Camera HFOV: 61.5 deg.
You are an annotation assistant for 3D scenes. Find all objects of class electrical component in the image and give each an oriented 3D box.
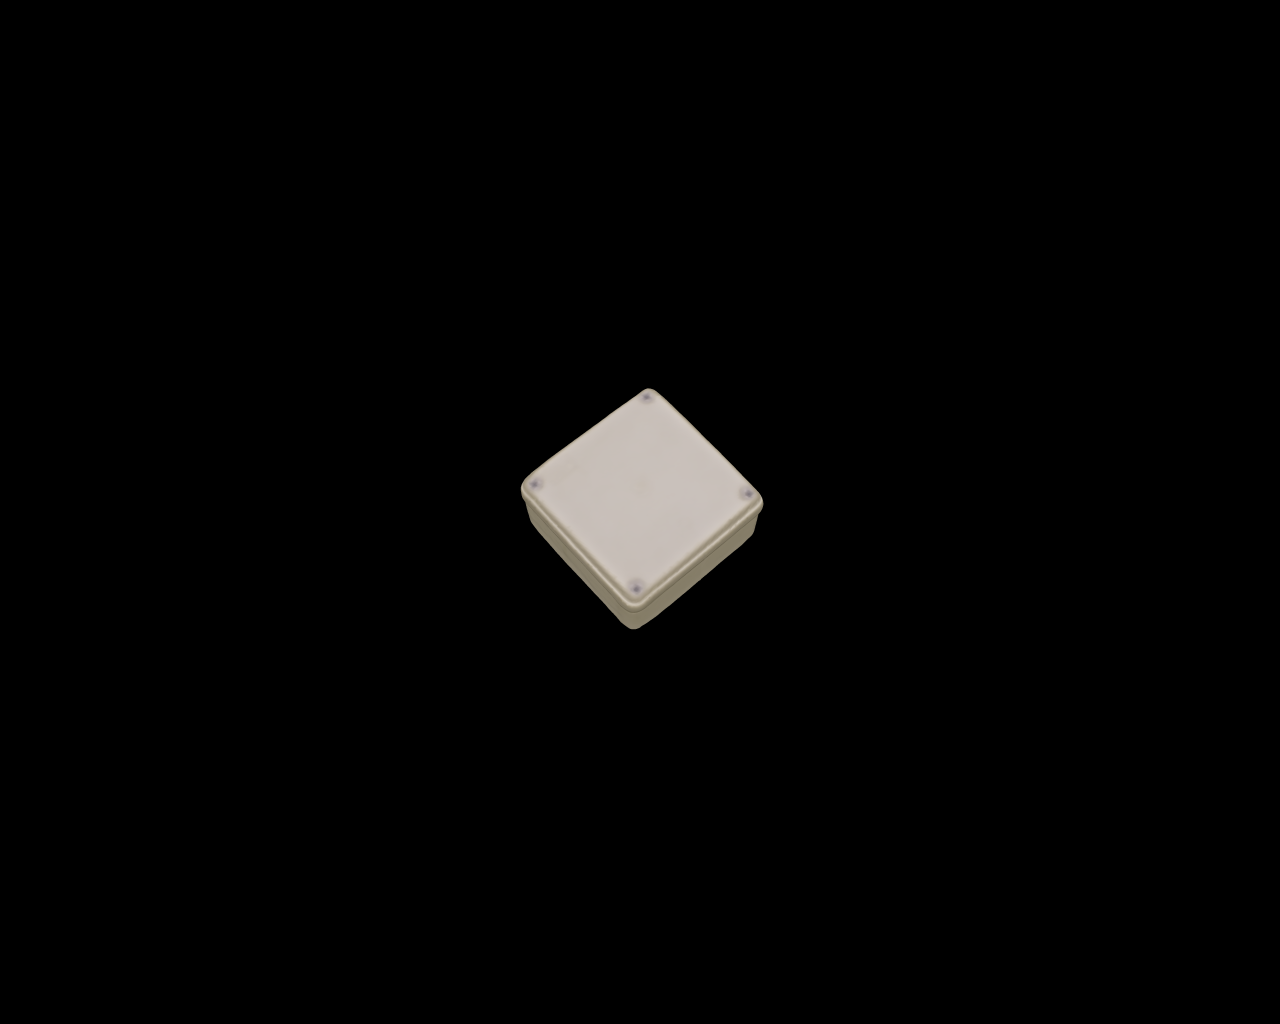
[{"bbox_3d":[0.001,-0.003,0.650,0.109,0.109,0.056,-38,-19,-16],"label":"electrical component"}]
